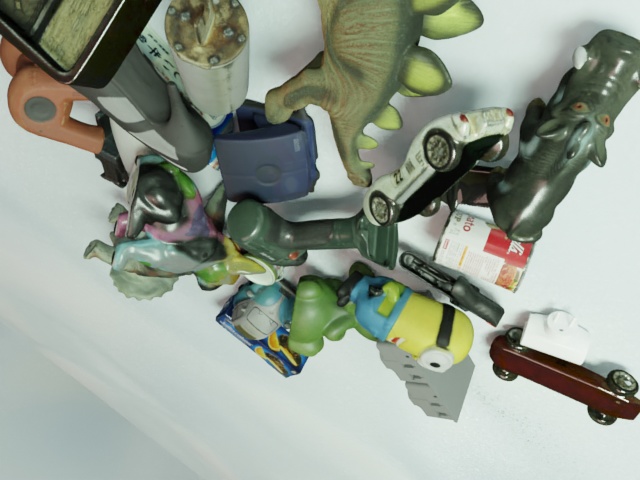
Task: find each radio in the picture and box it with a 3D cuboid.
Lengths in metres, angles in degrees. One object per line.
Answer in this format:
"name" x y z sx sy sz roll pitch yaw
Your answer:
"radio" -0.203 -0.265 0.483 0.131 0.073 0.229 38 101 -3

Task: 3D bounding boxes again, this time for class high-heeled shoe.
"high-heeled shoe" -0.231 -0.168 0.617 0.249 0.086 0.145 30 154 10

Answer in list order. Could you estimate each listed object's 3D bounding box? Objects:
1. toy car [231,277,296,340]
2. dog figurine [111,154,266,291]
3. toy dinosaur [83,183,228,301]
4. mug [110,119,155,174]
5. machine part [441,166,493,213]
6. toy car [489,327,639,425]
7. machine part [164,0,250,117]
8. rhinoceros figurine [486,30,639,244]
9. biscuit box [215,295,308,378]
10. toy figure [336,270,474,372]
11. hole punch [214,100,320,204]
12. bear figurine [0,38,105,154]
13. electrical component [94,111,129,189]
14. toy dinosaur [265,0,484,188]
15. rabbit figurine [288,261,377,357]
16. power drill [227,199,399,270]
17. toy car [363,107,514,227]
"toy car" -0.112 0.128 0.977 0.109 0.103 0.162 44 141 -16
"dog figurine" -0.173 -0.013 0.767 0.219 0.109 0.191 12 119 -30
"toy dinosaur" -0.255 0.008 0.935 0.405 0.131 0.192 -12 144 32
"mug" -0.242 -0.156 0.753 0.110 0.081 0.107 -2 124 23
"machine part" 0.174 -0.063 0.586 0.139 0.039 0.084 13 135 27
"toy car" 0.339 0.187 0.750 0.202 0.053 0.089 20 133 22
"machine part" -0.111 -0.187 0.556 0.079 0.079 0.243 35 175 -5
"rhinoceros figurine" 0.207 -0.086 0.466 0.073 0.112 0.190 30 125 11
"biscuit box" -0.115 0.194 1.092 0.202 0.063 0.059 41 142 -13
"toy figure" 0.112 0.099 0.698 0.180 0.089 0.082 33 -177 13
"hole punch" -0.066 -0.103 0.678 0.116 0.092 0.142 14 138 17
"bear figurine" -0.365 -0.220 0.735 0.132 0.196 0.120 5 128 -32
"electrical component" -0.303 -0.145 0.815 0.048 0.075 0.119 28 142 8
"toy dinosaur" 0.034 -0.231 0.439 0.199 0.105 0.470 7 133 19
"rabbit figurine" 0.045 0.105 0.850 0.170 0.121 0.159 11 136 -1
"power drill" -0.001 -0.002 0.729 0.208 0.086 0.232 6 169 27
"toy car" 0.110 -0.069 0.535 0.056 0.073 0.201 68 152 16
